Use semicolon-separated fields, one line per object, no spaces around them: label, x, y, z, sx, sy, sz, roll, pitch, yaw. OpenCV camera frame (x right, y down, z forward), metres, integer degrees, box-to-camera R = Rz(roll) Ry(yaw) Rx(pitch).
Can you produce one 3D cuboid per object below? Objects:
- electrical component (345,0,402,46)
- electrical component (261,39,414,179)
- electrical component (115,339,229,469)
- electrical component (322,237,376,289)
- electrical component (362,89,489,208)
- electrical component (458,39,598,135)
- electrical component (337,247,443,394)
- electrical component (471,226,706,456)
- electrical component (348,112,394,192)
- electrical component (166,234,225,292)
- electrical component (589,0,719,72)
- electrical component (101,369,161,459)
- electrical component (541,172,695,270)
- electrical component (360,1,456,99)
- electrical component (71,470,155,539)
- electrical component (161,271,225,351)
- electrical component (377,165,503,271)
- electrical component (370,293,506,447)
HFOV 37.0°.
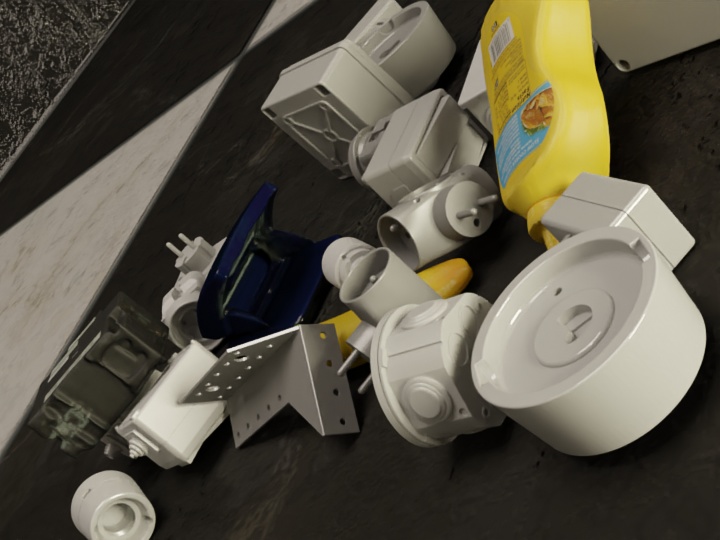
electrical component;0.029;-0.245;1.130;0.065;0.047;0.077;-50;23;-5
electrical component;-0.014;-0.141;0.965;0.109;0.109;0.056;-10;46;55
electrical component;-0.142;0.113;0.839;0.096;0.061;0.062;-54;10;-28
electrical component;0.000;0.000;0.805;0.040;0.040;0.078;-50;23;-5
electrical component;0.056;-0.091;0.824;0.061;0.062;0.096;-21;35;45
electrical component;0.130;-0.153;0.810;0.100;0.048;0.099;-26;32;41
electrical component;0.018;0.040;0.666;0.079;0.077;0.043;-51;23;-7
electrical component;0.115;0.039;0.522;0.108;0.060;0.108;-38;25;21
electrical component;0.028;-0.096;0.887;0.057;0.058;0.078;-17;38;46
electrical component;-0.151;-0.006;1.028;0.083;0.076;0.047;-31;28;33
electrical component;0.191;-0.196;0.699;0.109;0.109;0.056;-13;38;53
electrical component;-0.198;0.128;0.940;0.043;0.043;0.081;-12;41;53
electrical component;0.128;-0.007;0.588;0.076;0.047;0.066;-49;23;-5
electrical component;0.041;-0.191;1.006;0.108;0.060;0.108;-37;23;19
electrical component;-0.187;0.186;0.819;0.055;0.055;0.047;-53;27;-12
electrical component;-0.147;0.040;0.975;0.078;0.058;0.057;-44;21;9
electrical component;0.062;-0.038;0.715;0.077;0.044;0.079;-32;9;-25
electrical component;0.047;0.054;0.592;0.051;0.080;0.080;-20;35;38
